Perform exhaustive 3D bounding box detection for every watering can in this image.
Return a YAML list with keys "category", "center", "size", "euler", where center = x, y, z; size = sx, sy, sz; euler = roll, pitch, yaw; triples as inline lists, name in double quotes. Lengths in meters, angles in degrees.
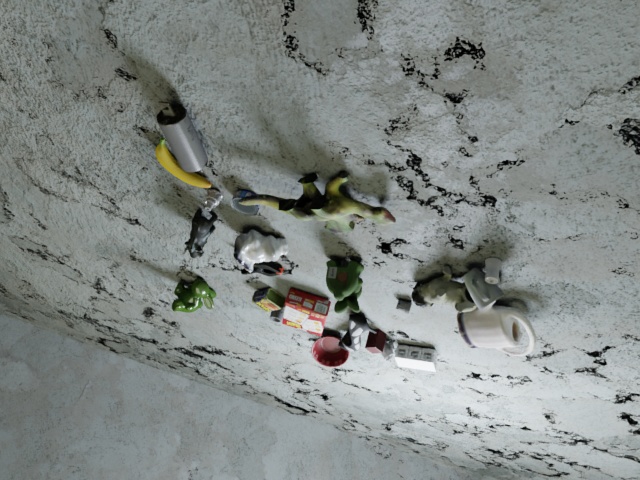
- category: "watering can"
  center: [0.525, 0.240, 1.589]
  size: [0.223, 0.106, 0.342]
  euler: [-13, 122, 40]

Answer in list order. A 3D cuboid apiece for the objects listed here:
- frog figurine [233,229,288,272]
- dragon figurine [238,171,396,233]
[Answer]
- category: "frog figurine"
  center: [-0.187, 0.019, 1.636]
  size: [0.159, 0.125, 0.135]
  euler: [-28, 125, 3]
- category: "dragon figurine"
  center: [0.004, -0.070, 1.384]
  size: [0.409, 0.124, 0.238]
  euler: [-1, 151, 30]
